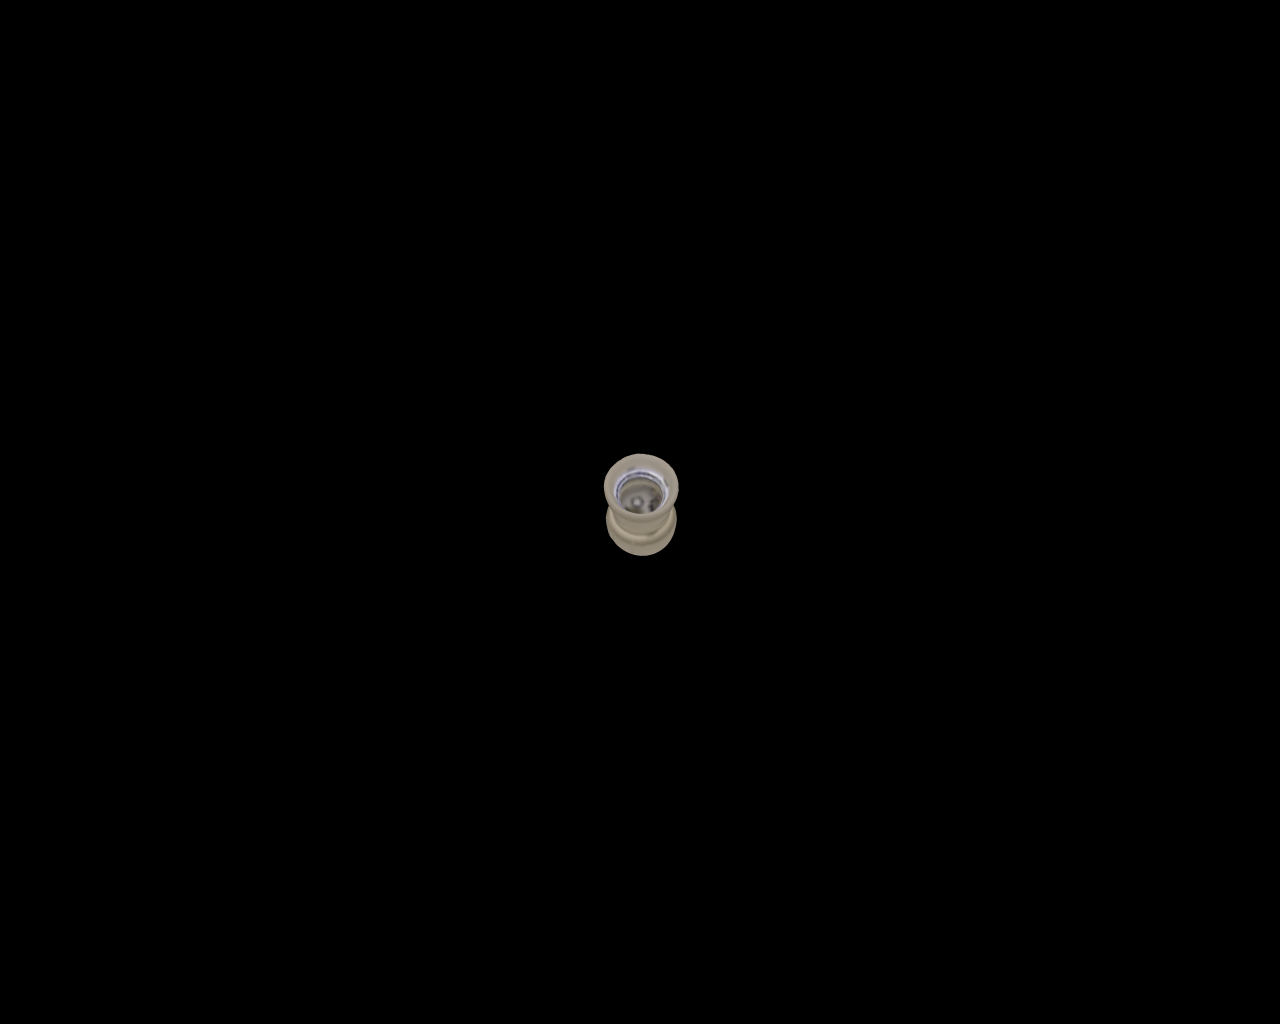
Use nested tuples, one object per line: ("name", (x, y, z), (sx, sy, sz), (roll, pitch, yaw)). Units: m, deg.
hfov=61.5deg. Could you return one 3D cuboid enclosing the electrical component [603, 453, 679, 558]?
("electrical component", (0.001, -0.003, 0.650), (0.045, 0.045, 0.055), (0, -30, 0))
